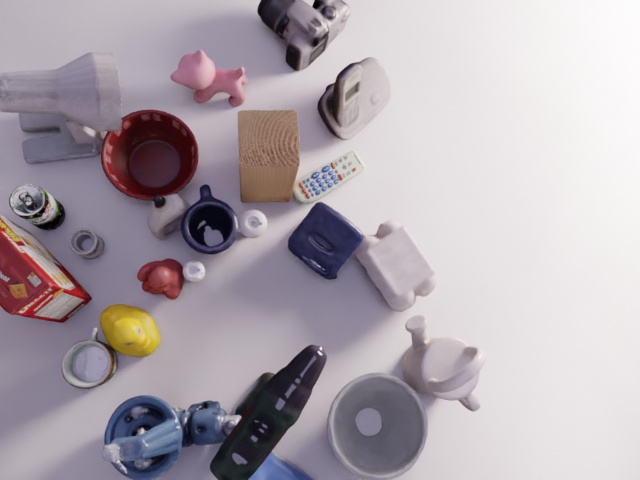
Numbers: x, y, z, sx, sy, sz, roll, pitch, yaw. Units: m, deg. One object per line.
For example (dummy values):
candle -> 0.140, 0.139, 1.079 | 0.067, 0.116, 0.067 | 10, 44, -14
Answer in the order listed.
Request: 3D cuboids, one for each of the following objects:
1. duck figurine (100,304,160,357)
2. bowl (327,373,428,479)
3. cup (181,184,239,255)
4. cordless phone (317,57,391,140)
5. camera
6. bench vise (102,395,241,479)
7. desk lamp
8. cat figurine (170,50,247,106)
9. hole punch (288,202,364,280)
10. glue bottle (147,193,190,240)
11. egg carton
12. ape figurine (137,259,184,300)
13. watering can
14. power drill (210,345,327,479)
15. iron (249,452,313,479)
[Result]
duck figurine -> -0.310, 0.144, 0.918 | 0.104, 0.086, 0.077 | 38, 77, 1
bowl -> 0.089, 0.304, 0.947 | 0.167, 0.074, 0.167 | 1, 79, -7
cup -> -0.184, -0.027, 0.963 | 0.092, 0.095, 0.118 | -9, 81, -9
cordless phone -> 0.069, -0.267, 0.996 | 0.094, 0.185, 0.148 | 43, 77, 2
camera -> -0.036, -0.413, 1.053 | 0.137, 0.100, 0.143 | 41, 77, 2
bench vise -> -0.225, 0.274, 0.836 | 0.207, 0.219, 0.121 | -23, 83, -11
desk lamp -> -0.402, -0.207, 0.908 | 0.203, 0.213, 0.118 | -10, 81, -9
cat figurine -> -0.192, -0.289, 1.000 | 0.128, 0.117, 0.067 | 0, 79, -7
hole punch -> 0.009, 0.004, 0.985 | 0.108, 0.091, 0.101 | 37, 77, 1
glue bottle -> -0.246, -0.046, 0.918 | 0.078, 0.173, 0.037 | -32, 85, -12
egg carton -> 0.133, 0.044, 1.004 | 0.107, 0.069, 0.150 | -34, 85, -12
ape figurine -> -0.259, 0.063, 0.938 | 0.076, 0.092, 0.078 | -38, 86, -12
watering can -> 0.198, 0.201, 0.919 | 0.173, 0.194, 0.101 | 31, 77, 0
power drill -> -0.076, 0.255, 0.866 | 0.075, 0.208, 0.230 | 36, 77, 1
iron -> -0.039, 0.423, 0.873 | 0.258, 0.141, 0.119 | 30, 77, -1
